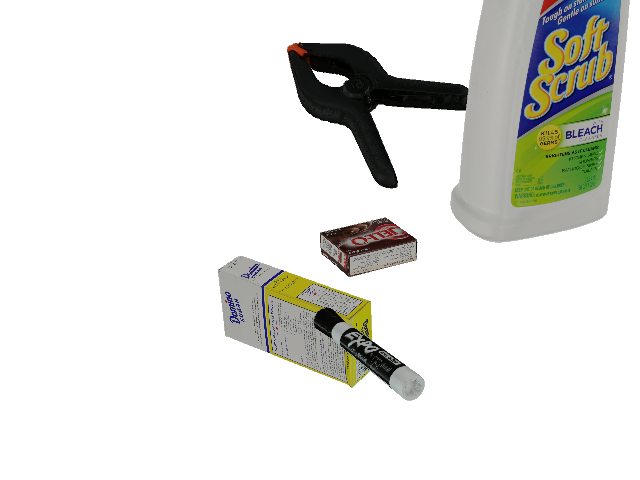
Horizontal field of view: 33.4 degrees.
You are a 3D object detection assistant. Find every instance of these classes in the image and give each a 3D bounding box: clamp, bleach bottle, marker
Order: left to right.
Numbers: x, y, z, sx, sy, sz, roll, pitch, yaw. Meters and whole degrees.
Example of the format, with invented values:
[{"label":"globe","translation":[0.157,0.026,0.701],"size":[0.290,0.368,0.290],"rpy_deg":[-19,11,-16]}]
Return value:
[{"label":"marker","translation":[0.031,0.077,0.749],"size":[0.020,0.020,0.121],"rpy_deg":[0,20,-33]},{"label":"clamp","translation":[0.047,-0.130,0.939],"size":[0.120,0.172,0.039],"rpy_deg":[-35,-25,-21]},{"label":"bleach bottle","translation":[0.134,-0.127,0.640],"size":[0.102,0.251,0.068],"rpy_deg":[-11,30,-16]}]

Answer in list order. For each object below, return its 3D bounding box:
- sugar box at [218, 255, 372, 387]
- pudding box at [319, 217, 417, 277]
[{"label":"sugar box","translation":[-0.028,0.085,1.151],"size":[0.176,0.093,0.048],"rpy_deg":[21,39,33]},{"label":"pudding box","translation":[0.068,0.008,1.515],"size":[0.113,0.039,0.090],"rpy_deg":[-15,27,-22]}]
